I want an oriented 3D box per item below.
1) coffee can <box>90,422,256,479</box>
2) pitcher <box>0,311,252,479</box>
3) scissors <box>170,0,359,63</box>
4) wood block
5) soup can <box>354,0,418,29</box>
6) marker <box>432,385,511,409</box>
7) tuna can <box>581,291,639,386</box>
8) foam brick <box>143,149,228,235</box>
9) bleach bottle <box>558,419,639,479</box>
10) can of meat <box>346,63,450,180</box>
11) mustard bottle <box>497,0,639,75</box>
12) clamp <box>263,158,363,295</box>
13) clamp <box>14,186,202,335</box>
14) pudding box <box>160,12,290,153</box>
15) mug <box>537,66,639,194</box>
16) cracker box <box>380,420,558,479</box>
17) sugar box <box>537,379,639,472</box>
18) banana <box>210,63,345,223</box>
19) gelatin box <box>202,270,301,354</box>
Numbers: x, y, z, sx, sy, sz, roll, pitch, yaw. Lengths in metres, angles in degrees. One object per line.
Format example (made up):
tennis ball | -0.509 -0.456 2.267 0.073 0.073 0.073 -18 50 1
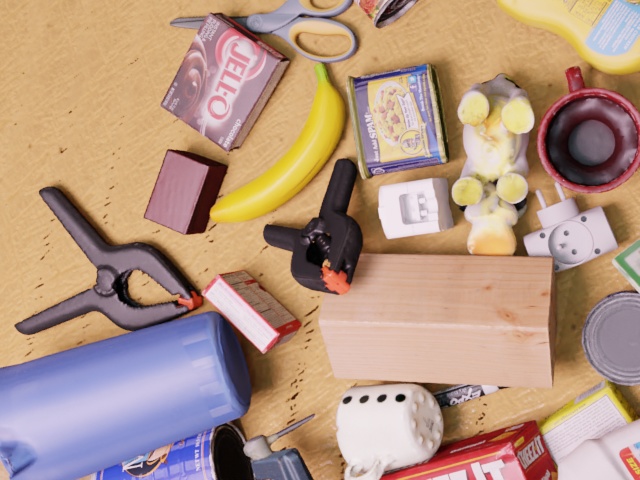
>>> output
coffee can | -0.148 0.251 1.091 0.140 0.102 0.103 -18 88 16
pitcher | -0.196 0.152 1.063 0.243 0.145 0.149 -18 59 7
scissors | -0.051 -0.237 1.082 0.202 0.016 0.096 20 96 15
wood block | 0.113 0.073 0.996 0.206 0.090 0.091 0 136 16
soup can | 0.047 -0.264 1.024 0.068 0.068 0.102 -41 81 14
marker | 0.143 0.149 1.044 0.121 0.020 0.020 -20 87 16
tuna can | 0.288 0.090 0.991 0.086 0.033 0.086 1 93 16
foam brick | -0.138 -0.050 1.098 0.051 0.053 0.078 23 99 14
bleach bottle | 0.312 0.199 0.930 0.250 0.068 0.102 -19 83 -5
can of meat | 0.077 -0.115 1.030 0.084 0.057 0.102 -9 91 14
mustard bottle | 0.264 -0.206 0.969 0.192 0.058 0.096 35 95 12
clamp | -0.007 0.001 1.023 0.039 0.171 0.120 36 117 -24
clamp | -0.229 0.051 1.138 0.210 0.036 0.164 21 99 14
pudding box | -0.096 -0.159 1.079 0.090 0.039 0.114 35 112 11
mug | 0.244 -0.100 0.969 0.093 0.081 0.117 -18 88 16
cracker box | 0.162 0.297 1.000 0.164 0.072 0.214 -24 87 33
sugar box | 0.284 0.227 0.994 0.093 0.048 0.176 -37 85 19
banana | -0.033 -0.080 1.077 0.198 0.037 0.070 -52 57 11
gelatin box | -0.069 0.070 1.073 0.089 0.073 0.030 42 103 10
